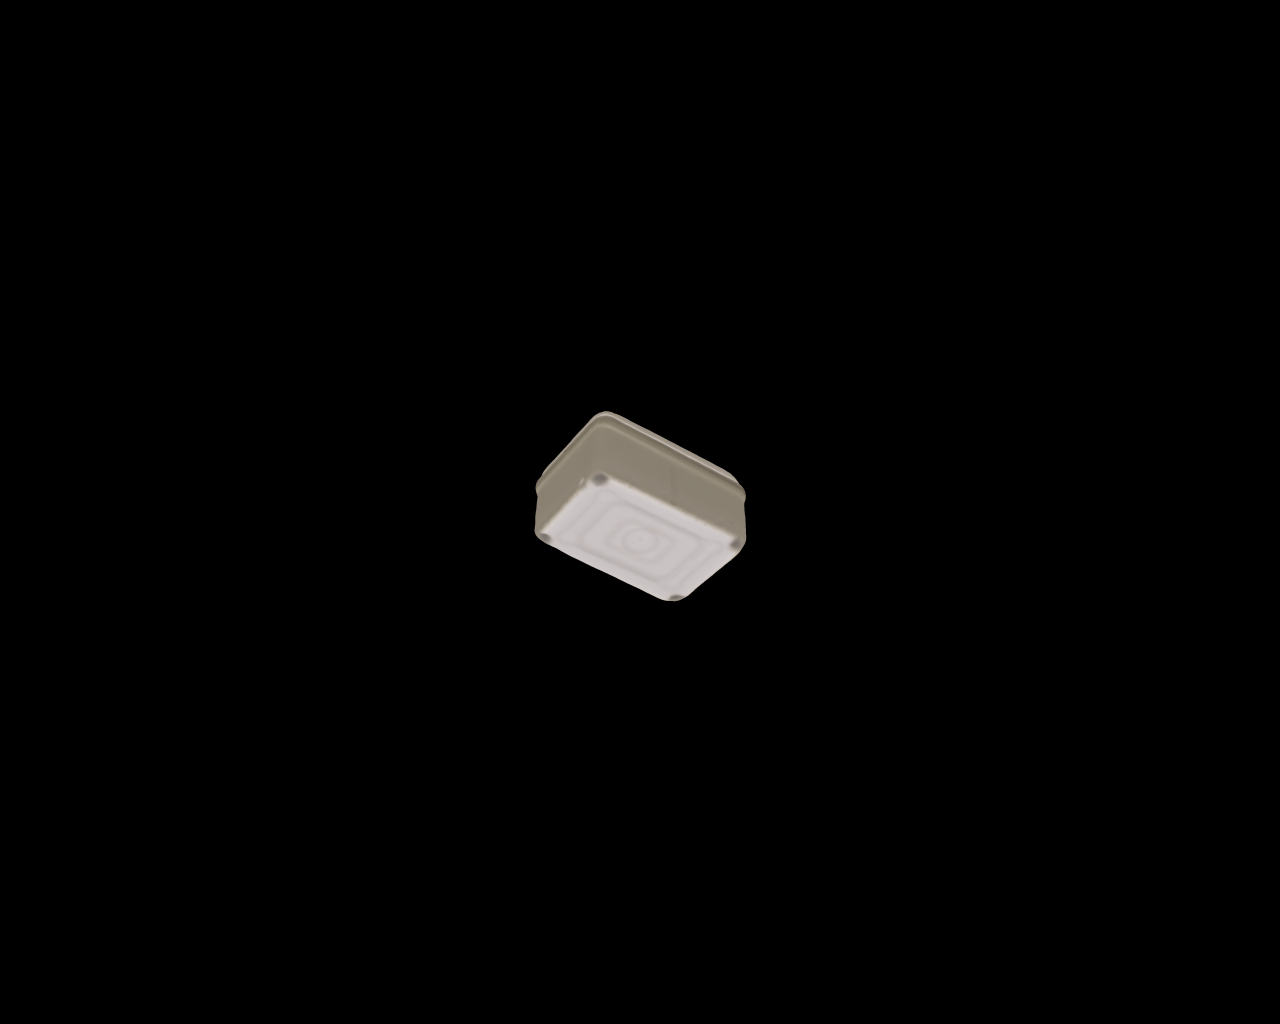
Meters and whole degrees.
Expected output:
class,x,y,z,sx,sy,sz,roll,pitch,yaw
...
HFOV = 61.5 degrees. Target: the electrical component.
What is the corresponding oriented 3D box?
class,x,y,z,sx,sy,sz,roll,pitch,yaw
electrical component,0.001,-0.003,0.650,0.113,0.057,0.078,26,-49,-25
